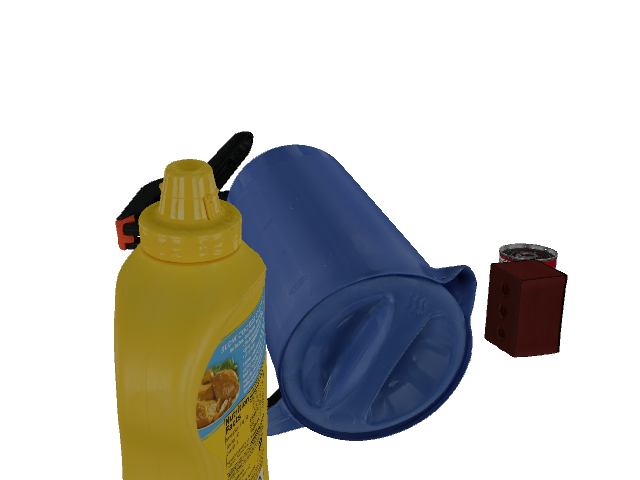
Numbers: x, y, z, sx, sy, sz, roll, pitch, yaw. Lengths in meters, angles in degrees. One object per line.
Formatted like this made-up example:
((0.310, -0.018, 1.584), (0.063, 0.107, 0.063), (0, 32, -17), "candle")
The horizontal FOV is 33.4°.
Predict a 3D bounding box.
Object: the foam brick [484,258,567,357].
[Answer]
((0.188, 0.062, 0.984), (0.051, 0.078, 0.053), (-6, 19, -24), "foam brick")

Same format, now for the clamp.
((-0.102, -0.042, 0.931), (0.171, 0.039, 0.120), (-16, 39, -20), "clamp")

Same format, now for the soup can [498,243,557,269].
((0.242, 0.061, 1.267), (0.068, 0.102, 0.068), (2, 15, -1), "soup can")

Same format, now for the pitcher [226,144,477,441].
((-0.003, 0.030, 0.786), (0.149, 0.145, 0.243), (2, 27, -20), "pitcher")

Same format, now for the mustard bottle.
((-0.053, 0.058, 0.455), (0.058, 0.192, 0.096), (9, 26, 16), "mustard bottle")
